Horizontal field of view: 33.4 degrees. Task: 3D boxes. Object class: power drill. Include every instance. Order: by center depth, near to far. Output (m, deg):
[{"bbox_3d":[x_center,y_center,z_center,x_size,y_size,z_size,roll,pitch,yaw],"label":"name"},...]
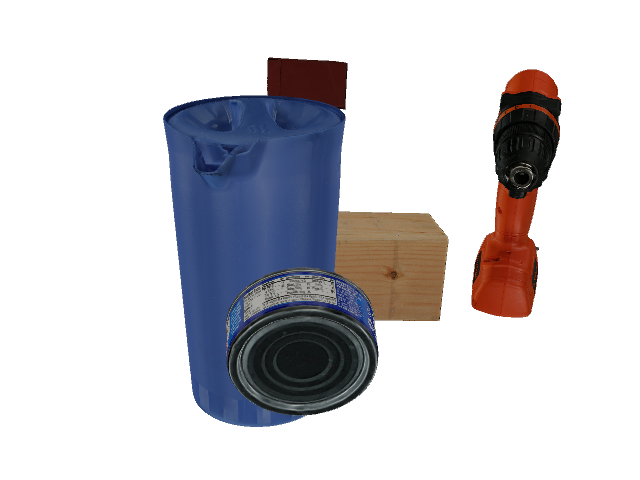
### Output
[{"bbox_3d":[0.165,-0.032,0.896,0.057,0.188,0.184,10,31,10],"label":"power drill"}]

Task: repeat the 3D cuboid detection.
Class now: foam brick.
[{"bbox_3d":[-0.015,-0.171,1.162,0.078,0.051,0.053,0,11,-17],"label":"foam brick"}]

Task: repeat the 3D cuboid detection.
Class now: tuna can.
[{"bbox_3d":[-0.010,0.058,0.598,0.086,0.086,0.034,0,38,-4],"label":"tuna can"}]

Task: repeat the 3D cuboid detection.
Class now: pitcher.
[{"bbox_3d":[-0.045,0.011,0.830,0.149,0.243,0.145,-10,23,-24],"label":"pitcher"}]

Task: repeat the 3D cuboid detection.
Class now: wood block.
[{"bbox_3d":[0.013,0.025,1.066,0.206,0.091,0.090,1,18,-8],"label":"wood block"}]
